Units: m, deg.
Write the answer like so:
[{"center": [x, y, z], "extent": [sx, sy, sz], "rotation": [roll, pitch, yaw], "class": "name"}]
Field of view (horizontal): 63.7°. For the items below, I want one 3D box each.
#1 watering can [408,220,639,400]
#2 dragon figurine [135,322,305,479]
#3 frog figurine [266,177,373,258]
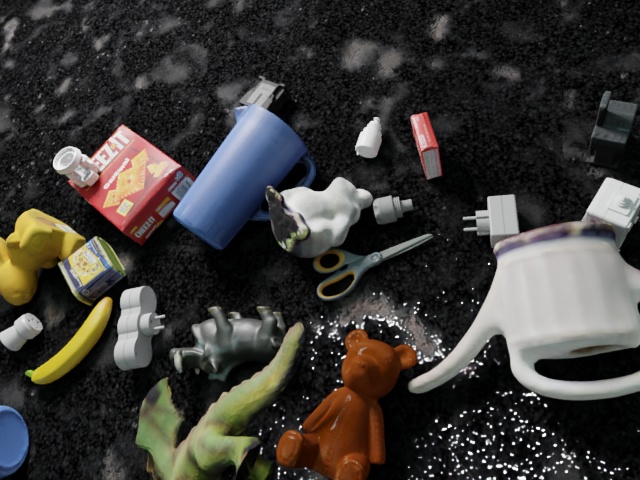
[{"center": [0.276, 0.094, 0.677], "extent": [0.346, 0.229, 0.102], "rotation": [-11, -28, 22], "class": "watering can"}, {"center": [-0.173, 0.274, 0.707], "extent": [0.244, 0.413, 0.121], "rotation": [17, -8, 32], "class": "dragon figurine"}, {"center": [0.003, -0.043, 0.851], "extent": [0.161, 0.120, 0.139], "rotation": [-16, 32, -33], "class": "frog figurine"}]
